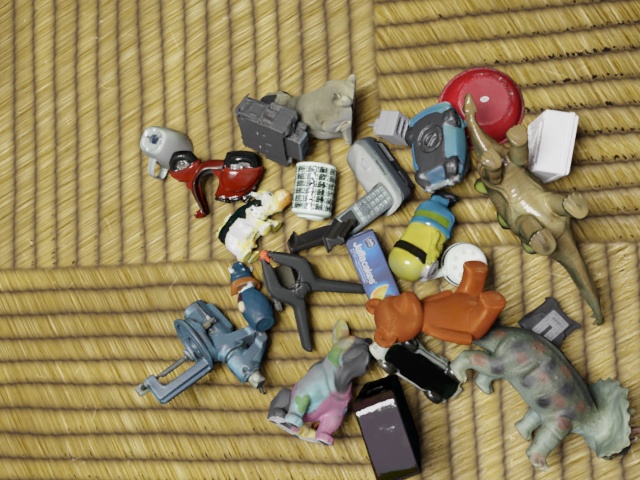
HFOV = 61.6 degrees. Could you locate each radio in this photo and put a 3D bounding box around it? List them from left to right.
[{"bbox_3d":[0.117,0.310,0.912,0.073,0.229,0.131,-20,81,6],"label":"radio"}]

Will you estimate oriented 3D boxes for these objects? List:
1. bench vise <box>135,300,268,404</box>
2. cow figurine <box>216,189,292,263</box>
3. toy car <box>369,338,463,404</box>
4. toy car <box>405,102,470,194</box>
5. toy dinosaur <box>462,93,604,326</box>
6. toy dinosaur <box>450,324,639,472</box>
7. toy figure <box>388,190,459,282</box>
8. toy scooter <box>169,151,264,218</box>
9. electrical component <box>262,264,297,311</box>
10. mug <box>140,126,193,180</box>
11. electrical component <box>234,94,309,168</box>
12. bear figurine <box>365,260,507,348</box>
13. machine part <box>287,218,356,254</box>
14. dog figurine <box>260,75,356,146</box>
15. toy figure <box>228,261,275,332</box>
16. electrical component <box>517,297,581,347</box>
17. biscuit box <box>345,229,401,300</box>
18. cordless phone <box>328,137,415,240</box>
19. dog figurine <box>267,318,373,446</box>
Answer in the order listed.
[{"bbox_3d":[-0.221,0.228,1.002,0.240,0.128,0.224,-33,72,-29],"label":"bench vise"},{"bbox_3d":[-0.129,-0.044,1.048,0.098,0.068,0.167,39,101,16],"label":"cow figurine"},{"bbox_3d":[0.178,0.226,0.966,0.201,0.056,0.073,35,102,-19],"label":"toy car"},{"bbox_3d":[0.228,-0.160,0.977,0.109,0.103,0.161,-23,65,42],"label":"toy car"},{"bbox_3d":[0.364,-0.041,0.904,0.105,0.198,0.471,-31,89,7],"label":"toy dinosaur"},{"bbox_3d":[0.364,0.231,0.910,0.192,0.131,0.405,-45,78,12],"label":"toy dinosaur"},{"bbox_3d":[0.189,-0.007,0.974,0.089,0.082,0.180,15,71,26],"label":"toy figure"},{"bbox_3d":[-0.203,-0.108,1.062,0.184,0.075,0.135,-1,109,-3],"label":"toy scooter"},{"bbox_3d":[-0.067,0.078,1.046,0.078,0.045,0.102,-25,84,13],"label":"electrical component"},{"bbox_3d":[-0.317,-0.177,1.070,0.081,0.107,0.109,27,89,11],"label":"mug"},{"bbox_3d":[-0.084,-0.198,0.995,0.134,0.114,0.058,24,69,15],"label":"electrical component"},{"bbox_3d":[0.183,0.109,0.890,0.196,0.120,0.131,5,126,-8],"label":"bear figurine"},{"bbox_3d":[-0.002,-0.003,1.016,0.139,0.084,0.039,-14,122,34],"label":"machine part"},{"bbox_3d":[-0.031,-0.244,0.999,0.191,0.172,0.121,5,77,2],"label":"dog figurine"},{"bbox_3d":[-0.138,0.105,1.032,0.058,0.064,0.155,-42,52,9],"label":"toy figure"},{"bbox_3d":[0.394,0.165,0.966,0.119,0.047,0.075,-39,81,4],"label":"electrical component"},{"bbox_3d":[0.110,0.081,0.996,0.059,0.063,0.202,-23,92,7],"label":"biscuit box"},{"bbox_3d":[0.072,-0.092,1.023,0.184,0.088,0.146,-38,82,24],"label":"cordless phone"},{"bbox_3d":[0.011,0.258,0.997,0.108,0.191,0.219,38,64,-13],"label":"dog figurine"}]
